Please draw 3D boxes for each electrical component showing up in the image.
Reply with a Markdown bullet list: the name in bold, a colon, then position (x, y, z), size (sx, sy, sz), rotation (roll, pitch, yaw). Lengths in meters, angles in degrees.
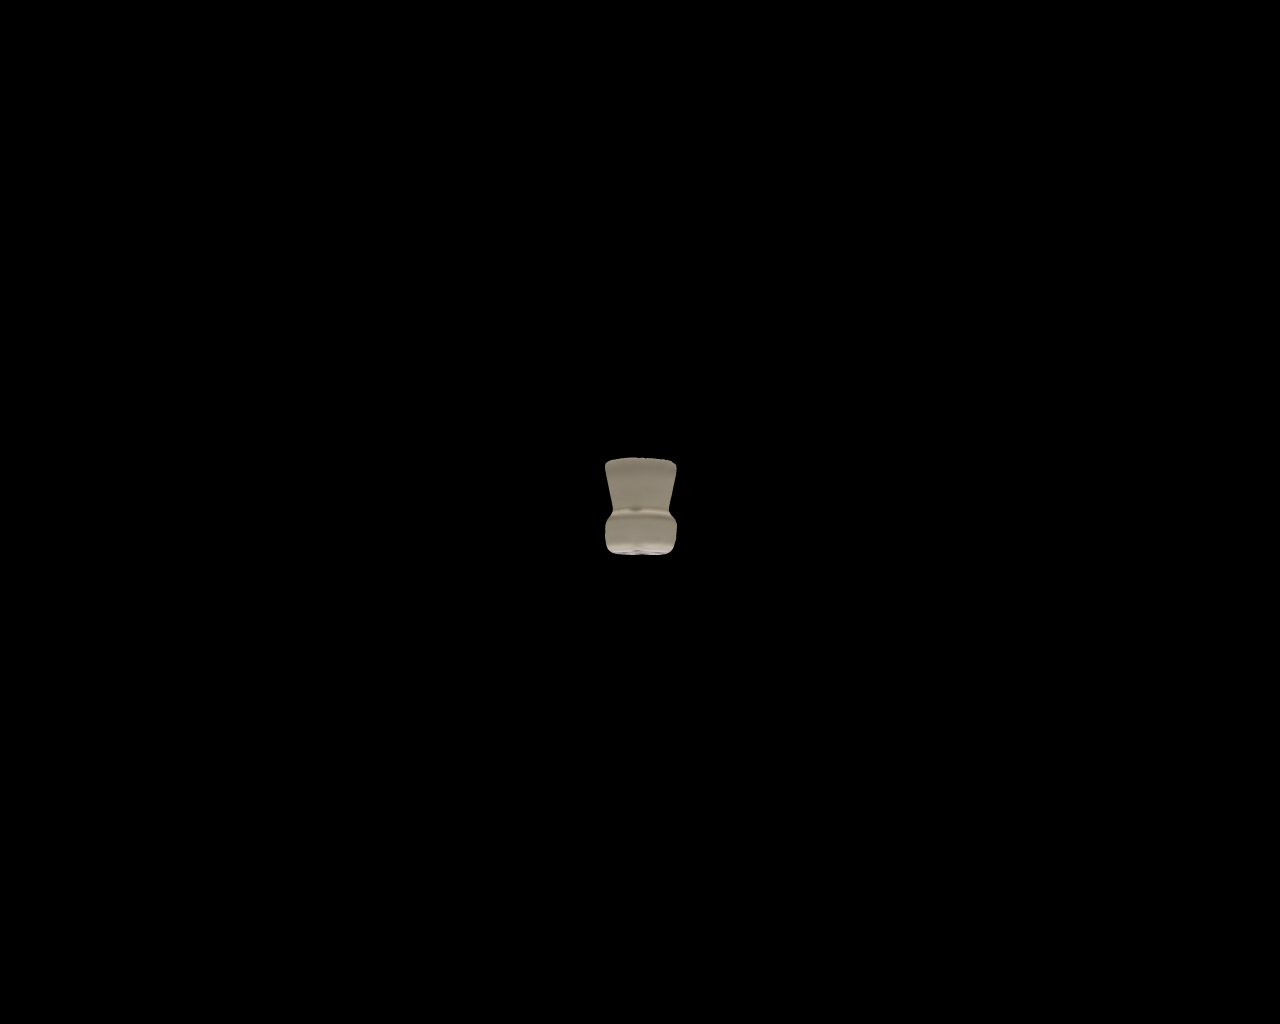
- **electrical component**: position (0.001, -0.003, 0.650), size (0.045, 0.055, 0.045), rotation (0, -7, 0)
